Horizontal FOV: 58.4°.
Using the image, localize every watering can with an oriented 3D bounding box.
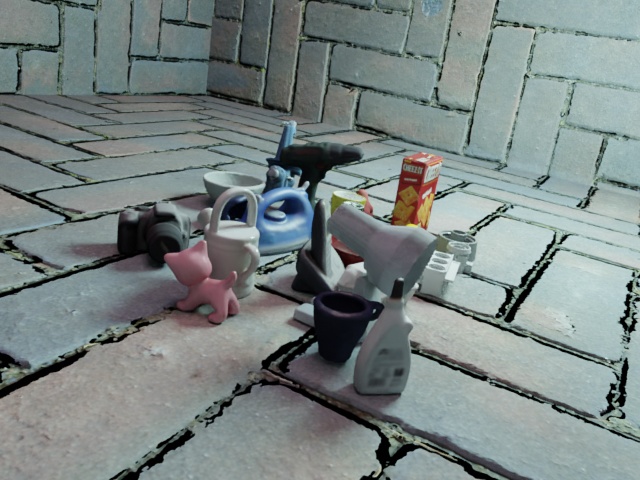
[{"bbox_3d":[-0.165,-0.004,1.030,0.172,0.194,0.101,17,20,22],"label":"watering can"}]

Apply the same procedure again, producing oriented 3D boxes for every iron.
[{"bbox_3d":[-0.106,-0.053,1.280,0.118,0.141,0.259,21,22,32],"label":"iron"}]

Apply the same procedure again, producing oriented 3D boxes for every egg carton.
[{"bbox_3d":[0.110,0.086,1.093,0.151,0.069,0.107,-10,27,-44],"label":"egg carton"}]

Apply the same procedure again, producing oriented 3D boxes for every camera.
[{"bbox_3d":[-0.325,-0.016,1.133,0.143,0.101,0.136,3,20,-19],"label":"camera"}]

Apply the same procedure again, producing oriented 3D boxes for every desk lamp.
[{"bbox_3d":[0.074,0.057,0.937,0.202,0.213,0.118,18,21,25],"label":"desk lamp"}]

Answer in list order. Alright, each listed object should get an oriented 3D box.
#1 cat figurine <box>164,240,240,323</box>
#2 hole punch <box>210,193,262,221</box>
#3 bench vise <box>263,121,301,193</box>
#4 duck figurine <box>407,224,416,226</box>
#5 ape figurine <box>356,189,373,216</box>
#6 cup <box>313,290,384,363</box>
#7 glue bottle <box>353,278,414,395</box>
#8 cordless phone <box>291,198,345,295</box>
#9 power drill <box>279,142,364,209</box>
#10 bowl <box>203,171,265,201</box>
[{"bbox_3d":[-0.193,0.061,0.946,0.127,0.118,0.067,15,20,17],"label":"cat figurine"},{"bbox_3d":[-0.204,-0.077,1.383,0.100,0.091,0.109,20,22,29],"label":"hole punch"},{"bbox_3d":[-0.098,-0.236,1.692,0.121,0.220,0.207,6,19,-9],"label":"bench vise"},{"bbox_3d":[0.212,0.003,1.357,0.077,0.086,0.104,9,19,0],"label":"duck figurine"},{"bbox_3d":[0.114,-0.096,1.587,0.078,0.092,0.076,8,19,-4],"label":"ape figurine"},{"bbox_3d":[0.040,0.136,0.878,0.118,0.095,0.091,-1,21,-27],"label":"cup"},{"bbox_3d":[0.096,0.132,0.793,0.078,0.173,0.037,3,20,-16],"label":"glue bottle"},{"bbox_3d":[0.010,0.004,1.104,0.094,0.185,0.147,11,19,6],"label":"cordless phone"},{"bbox_3d":[-0.004,-0.170,1.566,0.229,0.208,0.076,14,19,12],"label":"power drill"},{"bbox_3d":[-0.235,-0.130,1.546,0.167,0.075,0.167,8,19,-3],"label":"bowl"}]
